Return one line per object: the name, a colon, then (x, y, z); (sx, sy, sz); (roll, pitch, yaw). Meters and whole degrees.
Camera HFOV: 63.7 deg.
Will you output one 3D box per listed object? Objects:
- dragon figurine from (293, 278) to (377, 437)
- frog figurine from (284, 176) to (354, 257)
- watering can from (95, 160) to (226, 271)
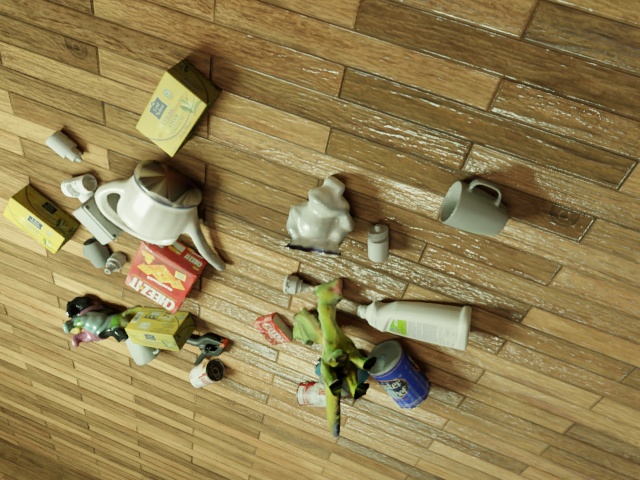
dragon figurine: (0.010, 0.275, 1.269); (0.247, 0.123, 0.402); (45, 132, 42)
frog figurine: (0.003, -0.053, 1.056); (0.138, 0.123, 0.159); (13, 96, 23)
watering can: (-0.338, -0.054, 1.189); (0.345, 0.106, 0.220); (27, 133, -18)
